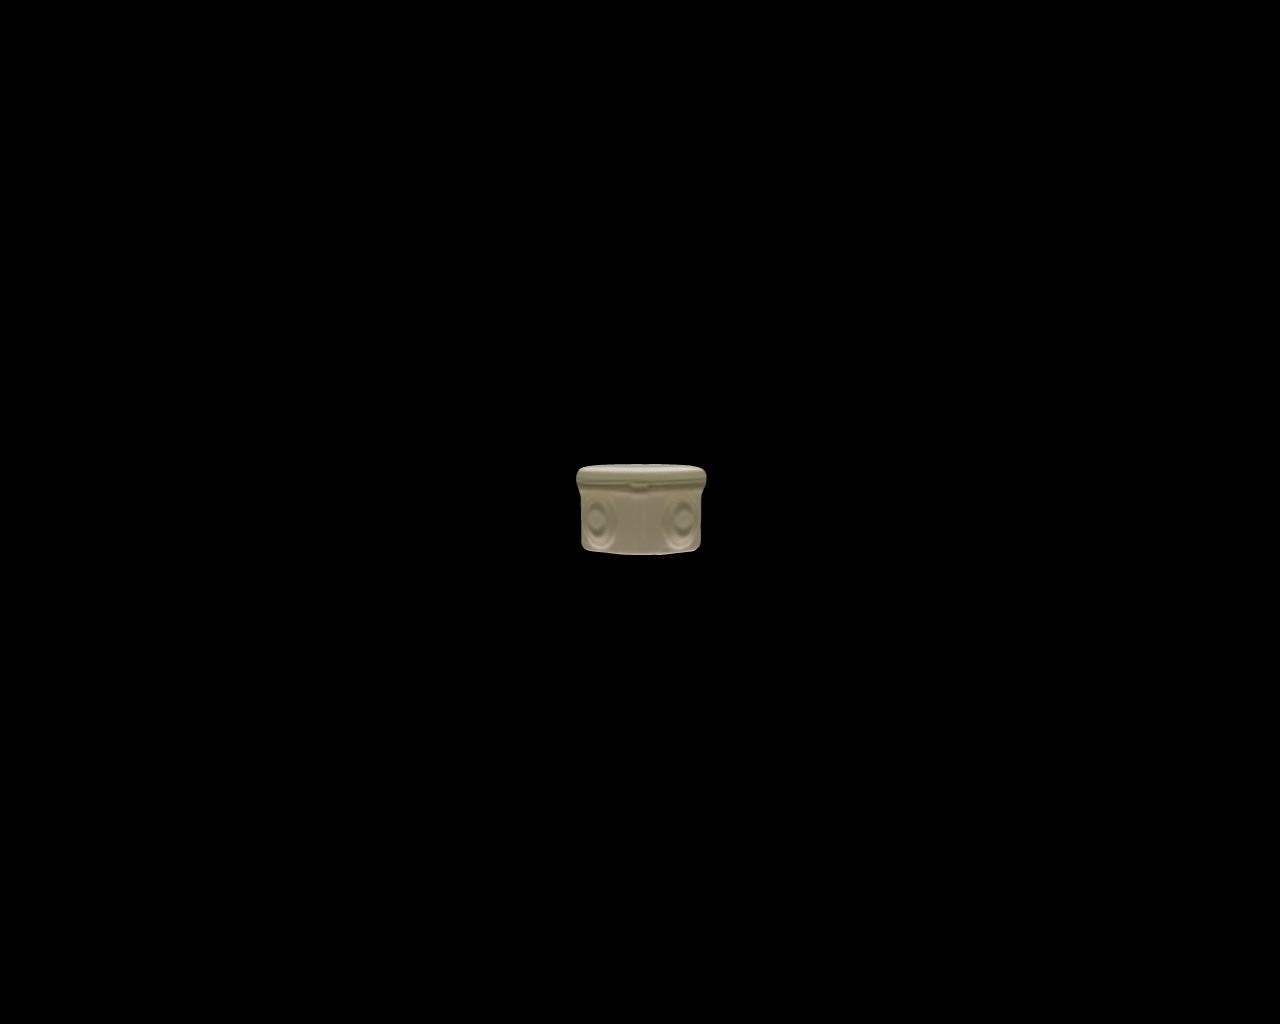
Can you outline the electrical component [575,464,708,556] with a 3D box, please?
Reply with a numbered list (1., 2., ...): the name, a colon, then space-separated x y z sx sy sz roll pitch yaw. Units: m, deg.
1. electrical component: 0.001 -0.003 0.650 0.080 0.051 0.080 0 4 0
